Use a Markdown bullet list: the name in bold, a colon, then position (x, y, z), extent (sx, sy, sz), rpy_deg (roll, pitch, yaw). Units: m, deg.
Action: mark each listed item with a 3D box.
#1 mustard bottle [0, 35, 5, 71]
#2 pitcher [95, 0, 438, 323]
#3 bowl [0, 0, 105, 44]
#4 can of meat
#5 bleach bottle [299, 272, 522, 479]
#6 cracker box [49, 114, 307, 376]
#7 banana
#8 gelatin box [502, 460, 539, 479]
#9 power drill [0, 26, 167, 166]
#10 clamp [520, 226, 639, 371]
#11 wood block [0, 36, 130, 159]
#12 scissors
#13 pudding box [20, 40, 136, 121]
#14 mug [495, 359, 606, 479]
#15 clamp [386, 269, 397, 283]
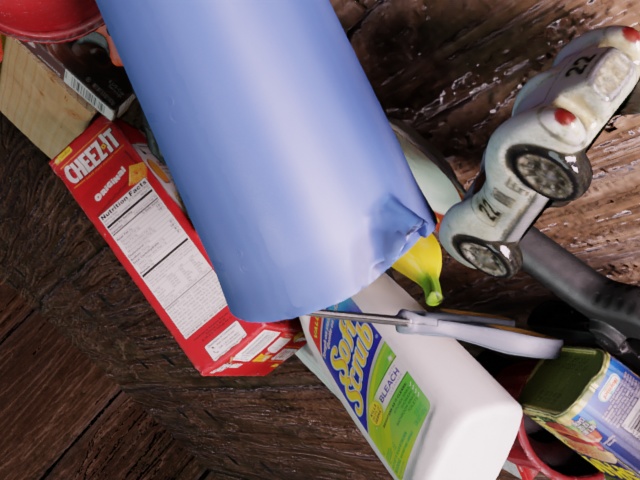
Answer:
- **mustard bottle**: position (-0.328, -0.150, 0.955), extent (0.058, 0.191, 0.096), rpy_deg (41, 161, 0)
- **pitcher**: position (-0.046, -0.085, 0.599), extent (0.145, 0.149, 0.243), rpy_deg (-80, -33, -69)
- **bowl**: position (-0.177, -0.197, 0.624), extent (0.162, 0.162, 0.055), rpy_deg (39, -162, 8)
- **can of meat**: position (0.182, 0.112, 0.674), extent (0.084, 0.057, 0.102), rpy_deg (37, 171, -6)
- **bleach bottle**: position (0.035, 0.078, 0.769), extent (0.251, 0.067, 0.103), rpy_deg (46, 127, 43)
- **cracker box**: position (-0.107, 0.011, 0.870), extent (0.214, 0.072, 0.164), rpy_deg (52, -173, 14)
- **banana**: position (0.007, -0.005, 0.759), extent (0.198, 0.069, 0.037), rpy_deg (14, 120, 25)
- **gelatin box**: position (0.158, 0.178, 0.981), extent (0.089, 0.030, 0.073), rpy_deg (27, 158, 35)
- **power drill**: position (-0.166, -0.139, 0.712), extent (0.188, 0.057, 0.184), rpy_deg (5, 119, 14)
- **clamp**: position (0.174, 0.041, 0.644), extent (0.172, 0.039, 0.120), rpy_deg (20, 161, 48)
- **wood block**: position (-0.208, -0.140, 0.903), extent (0.090, 0.090, 0.206), rpy_deg (44, 161, -7)
- **scissors**: position (0.077, 0.055, 0.655), extent (0.096, 0.016, 0.201), rpy_deg (14, -175, 38)
- **pudding box**: position (-0.165, -0.157, 0.786), extent (0.113, 0.090, 0.039), rpy_deg (43, 162, -8)
- **mug**: position (0.179, 0.128, 0.768), extent (0.117, 0.093, 0.082), rpy_deg (9, 171, -12)
- **clamp**: position (0.081, 0.099, 0.846), extent (0.210, 0.036, 0.164), rpy_deg (62, 180, 38)
